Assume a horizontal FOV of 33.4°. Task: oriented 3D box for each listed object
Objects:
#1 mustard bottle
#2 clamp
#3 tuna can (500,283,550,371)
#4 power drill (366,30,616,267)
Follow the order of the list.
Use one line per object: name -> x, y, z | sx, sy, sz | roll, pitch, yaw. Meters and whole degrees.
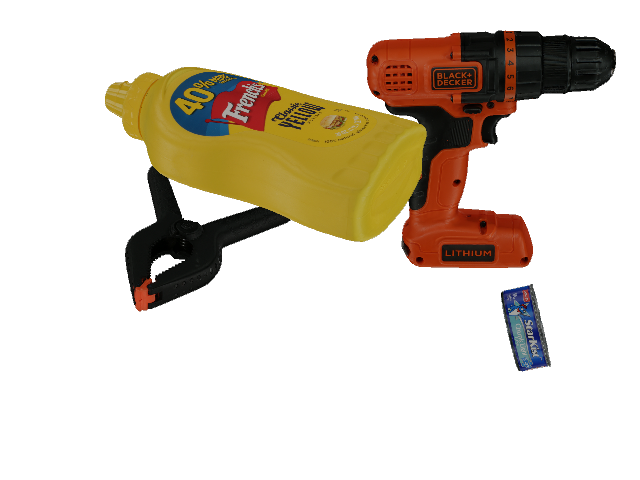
mustard bottle -> -0.042, -0.060, 0.620 | 0.192, 0.058, 0.096 | 18, 37, 20
clamp -> -0.141, -0.007, 1.067 | 0.165, 0.036, 0.209 | 20, 40, 17
tuna can -> 0.210, 0.090, 1.091 | 0.034, 0.086, 0.086 | -13, -3, 12
power drill -> 0.131, -0.071, 0.831 | 0.184, 0.188, 0.057 | 1, 26, 8
